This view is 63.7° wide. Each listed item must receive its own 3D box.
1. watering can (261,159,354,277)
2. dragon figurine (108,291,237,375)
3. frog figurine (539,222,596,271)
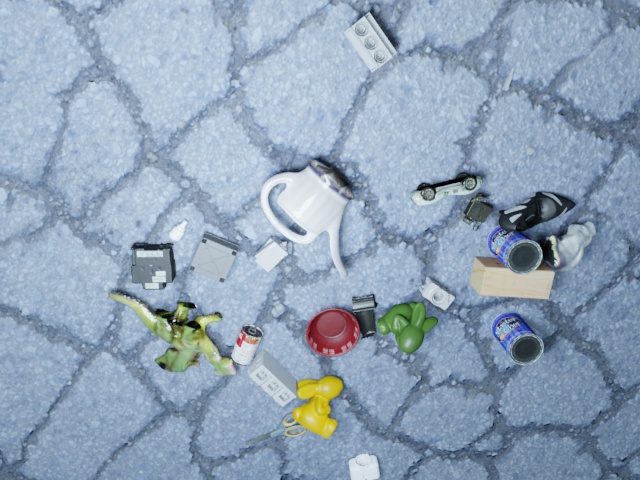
[{"bbox_3d":[0.004,-0.071,1.411,0.345,0.105,0.223,41,100,-13],"label":"watering can"},{"bbox_3d":[-0.429,0.297,1.504,0.410,0.124,0.238,18,114,0],"label":"dragon figurine"},{"bbox_3d":[0.729,0.019,1.487,0.160,0.125,0.134,-15,141,-8],"label":"frog figurine"}]
